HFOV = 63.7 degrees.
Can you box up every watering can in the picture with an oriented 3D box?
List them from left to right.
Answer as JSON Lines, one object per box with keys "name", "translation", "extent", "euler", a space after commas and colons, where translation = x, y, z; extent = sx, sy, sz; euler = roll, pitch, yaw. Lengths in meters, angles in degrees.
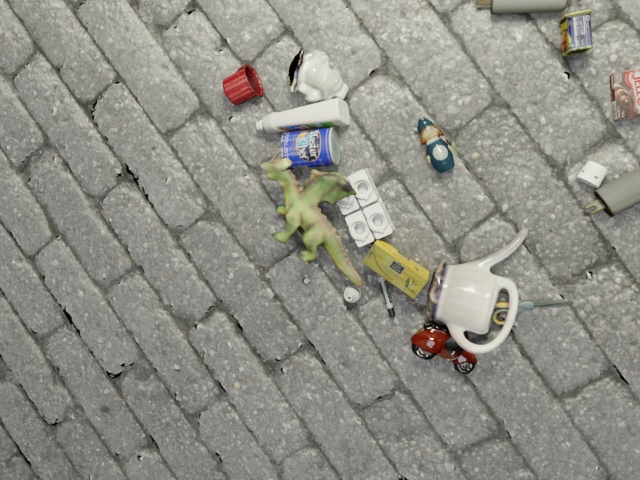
{"name": "watering can", "translation": [0.404, 0.113, 1.336], "extent": [0.225, 0.103, 0.350], "euler": [14, 82, 19]}

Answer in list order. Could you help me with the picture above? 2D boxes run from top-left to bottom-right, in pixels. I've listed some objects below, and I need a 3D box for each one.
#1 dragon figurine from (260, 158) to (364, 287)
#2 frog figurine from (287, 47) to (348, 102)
{"name": "dragon figurine", "translation": [0.004, -0.069, 1.369], "extent": [0.410, 0.124, 0.238], "euler": [35, 124, 1]}
{"name": "frog figurine", "translation": [-0.002, -0.437, 1.385], "extent": [0.159, 0.123, 0.137], "euler": [9, 93, -24]}
